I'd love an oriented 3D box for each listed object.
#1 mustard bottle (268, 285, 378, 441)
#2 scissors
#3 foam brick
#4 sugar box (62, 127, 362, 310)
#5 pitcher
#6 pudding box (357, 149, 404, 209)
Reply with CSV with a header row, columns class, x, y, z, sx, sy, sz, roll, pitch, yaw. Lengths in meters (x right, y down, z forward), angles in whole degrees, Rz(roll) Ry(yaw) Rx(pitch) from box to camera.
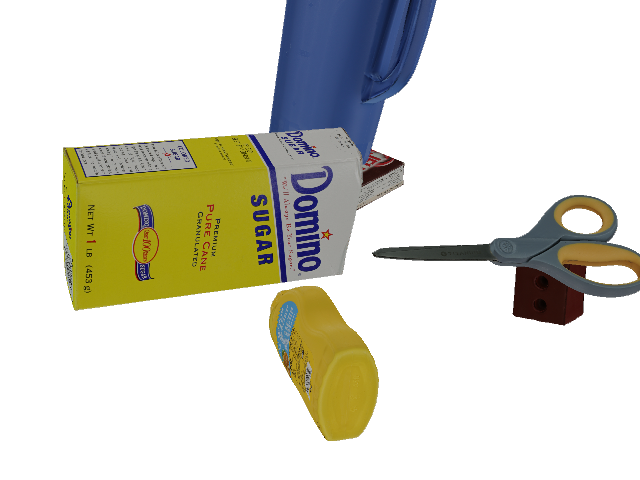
class,x,y,z,sx,sy,sz,roll,pitch,yaw
mustard bottle,-0.006,0.097,1.000,0.058,0.096,0.192,-6,26,-19
scissors,0.139,-0.005,0.773,0.201,0.096,0.016,11,-40,-4
foam brick,0.214,0.033,0.990,0.053,0.078,0.051,10,17,32
sugar box,-0.065,-0.014,0.646,0.176,0.093,0.048,-6,39,-20
pitcher,0.027,-0.196,1.072,0.145,0.243,0.149,11,19,-1
pudding box,0.039,-0.081,1.370,0.090,0.039,0.113,25,43,37
